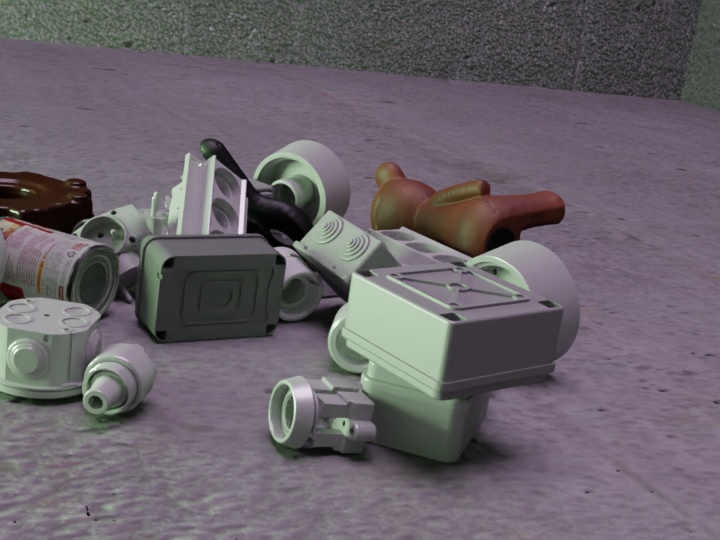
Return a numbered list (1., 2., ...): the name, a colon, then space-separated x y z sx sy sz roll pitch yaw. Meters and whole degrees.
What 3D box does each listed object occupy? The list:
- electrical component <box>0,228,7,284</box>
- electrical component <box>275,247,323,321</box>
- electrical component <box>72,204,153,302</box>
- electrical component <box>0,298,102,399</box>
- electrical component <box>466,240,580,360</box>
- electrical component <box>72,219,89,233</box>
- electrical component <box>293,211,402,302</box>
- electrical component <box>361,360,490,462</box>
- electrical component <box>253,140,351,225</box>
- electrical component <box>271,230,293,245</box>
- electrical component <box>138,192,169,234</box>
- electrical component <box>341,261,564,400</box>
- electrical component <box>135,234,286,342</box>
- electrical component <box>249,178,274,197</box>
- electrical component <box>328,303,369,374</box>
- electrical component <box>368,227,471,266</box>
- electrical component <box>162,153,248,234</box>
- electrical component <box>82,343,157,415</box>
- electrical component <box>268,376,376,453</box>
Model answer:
1. electrical component: -0.333 -0.011 0.853 0.099 0.099 0.064 15 12 23
2. electrical component: -0.066 0.014 0.963 0.055 0.055 0.047 -3 27 -34
3. electrical component: -0.216 -0.007 0.958 0.077 0.044 0.079 -33 72 -14
4. electrical component: -0.222 0.055 0.757 0.080 0.051 0.080 8 16 -2
5. electrical component: 0.123 0.033 0.904 0.060 0.108 0.108 -14 26 -39
6. electrical component: -0.254 -0.031 1.056 0.040 0.040 0.046 14 12 20
7. electrical component: 0.000 0.000 0.962 0.100 0.048 0.099 33 -12 47
8. electrical component: 0.051 0.084 0.777 0.078 0.057 0.113 13 17 16
9. electrical component: -0.072 -0.088 1.221 0.108 0.108 0.060 16 24 25
10. electrical component: -0.101 -0.039 1.144 0.055 0.048 0.066 8 15 -28
11. electrical component: -0.199 -0.036 1.032 0.047 0.075 0.083 6 17 -7
12. electrical component: 0.062 0.037 0.734 0.109 0.056 0.109 -5 21 -38
13. electrical component: -0.126 0.012 0.900 0.113 0.078 0.057 -2 22 -30
14. electrical component: -0.145 -0.064 1.174 0.061 0.061 0.096 22 21 40
15. electrical component: 0.046 0.056 0.878 0.138 0.052 0.073 10 16 3
16. electrical component: 0.057 0.006 1.032 0.079 0.063 0.121 -4 20 -36
17. electrical component: -0.144 -0.037 0.989 0.079 0.063 0.121 39 34 -36
18. electrical component: -0.166 0.077 0.725 0.043 0.043 0.062 10 18 7
19. electrical component: -0.028 0.096 0.723 0.055 0.048 0.066 8 15 -29
